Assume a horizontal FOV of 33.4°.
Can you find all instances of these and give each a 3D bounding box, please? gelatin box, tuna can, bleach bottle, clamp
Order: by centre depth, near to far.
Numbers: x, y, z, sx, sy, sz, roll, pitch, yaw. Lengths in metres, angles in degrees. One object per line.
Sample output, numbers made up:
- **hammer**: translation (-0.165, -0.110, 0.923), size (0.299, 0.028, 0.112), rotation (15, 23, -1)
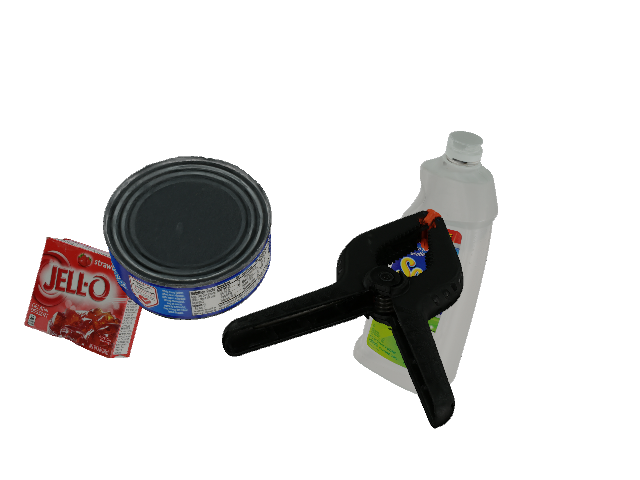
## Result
- **tuna can**: translation (-0.068, -0.002, 0.556), size (0.086, 0.086, 0.034), rotation (0, -38, -1)
- **clamp**: translation (0.053, 0.046, 0.762), size (0.165, 0.036, 0.209), rotation (23, 41, 24)
- **gelatin box**: translation (-0.181, 0.043, 0.825), size (0.089, 0.073, 0.030), rotation (17, 4, 25)
- **bleach bottle**: translation (0.100, 0.017, 0.972), size (0.103, 0.251, 0.067), rotation (28, 35, 29)
